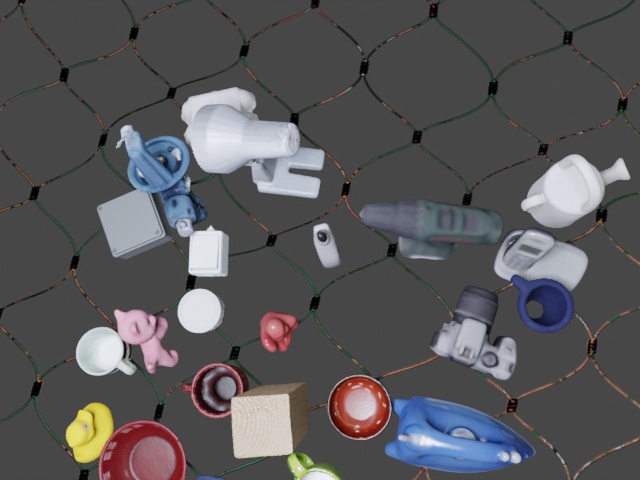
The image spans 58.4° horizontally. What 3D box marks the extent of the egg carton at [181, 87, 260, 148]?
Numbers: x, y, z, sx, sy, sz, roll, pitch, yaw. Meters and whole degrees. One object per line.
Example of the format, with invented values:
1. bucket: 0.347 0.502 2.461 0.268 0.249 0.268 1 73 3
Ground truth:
1. egg carton: -0.194 -0.237 1.121 0.150 0.069 0.107 -12 80 3

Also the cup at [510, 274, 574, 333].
1. cup: 0.371 0.108 0.998 0.117 0.095 0.092 43 87 10

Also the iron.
1. iron: 0.242 0.338 0.949 0.258 0.141 0.119 8 81 7

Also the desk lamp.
1. desk lamp: -0.104 -0.161 1.026 0.203 0.213 0.118 7 81 7

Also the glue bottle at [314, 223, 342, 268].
1. glue bottle: 0.009 0.004 1.009 0.037 0.173 0.078 -16 79 3

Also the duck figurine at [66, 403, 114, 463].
1. duck figurine: -0.427 0.353 1.037 0.077 0.086 0.104 9 82 7

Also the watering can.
1. watering can: 0.433 -0.092 0.975 0.173 0.194 0.101 -41 79 -2

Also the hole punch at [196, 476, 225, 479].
1. hole punch: -0.186 0.475 0.992 0.108 0.091 0.101 10 82 7

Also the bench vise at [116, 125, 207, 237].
1. bench vise: -0.274 -0.116 1.032 0.121 0.220 0.207 -42 79 -2

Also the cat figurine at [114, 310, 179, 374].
1. cat figurine: -0.320 0.179 1.039 0.067 0.118 0.128 -24 79 1

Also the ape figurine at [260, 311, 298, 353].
1. ape figurine: -0.077 0.162 1.033 0.078 0.092 0.076 -31 79 0

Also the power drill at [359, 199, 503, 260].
1. power drill: 0.184 -0.018 0.979 0.229 0.208 0.076 2 81 6

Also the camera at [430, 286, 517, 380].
1. camera: 0.279 0.157 0.996 0.143 0.101 0.137 19 83 8

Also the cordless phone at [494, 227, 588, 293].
1. cordless phone: 0.382 0.029 0.964 0.147 0.185 0.094 16 82 8
